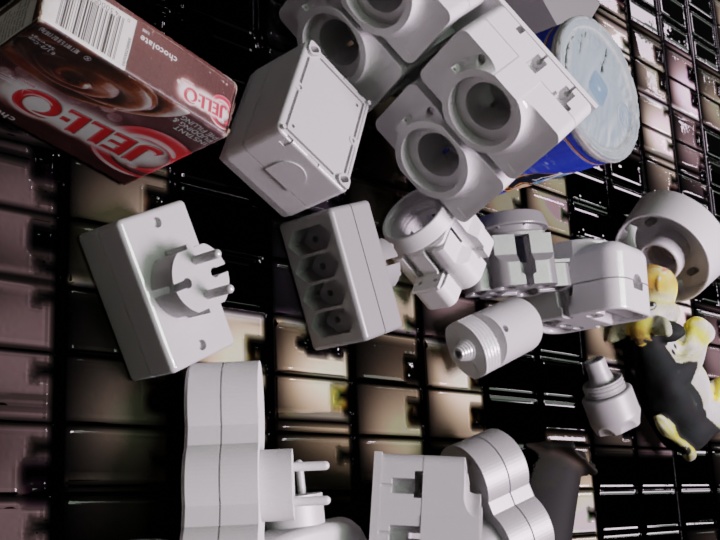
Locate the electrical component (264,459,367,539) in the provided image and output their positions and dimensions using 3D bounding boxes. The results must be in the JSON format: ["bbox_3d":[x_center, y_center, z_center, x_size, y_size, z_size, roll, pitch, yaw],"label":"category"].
[{"bbox_3d":[-0.038,0.148,0.607,0.077,0.044,0.079,3,77,-47],"label":"electrical component"}]

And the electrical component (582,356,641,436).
[{"bbox_3d":[0.203,0.102,0.884,0.043,0.043,0.062,-29,100,-48],"label":"electrical component"}]

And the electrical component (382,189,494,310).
[{"bbox_3d":[0.052,-0.021,0.744,0.057,0.058,0.078,49,48,-30],"label":"electrical component"}]

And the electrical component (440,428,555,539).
[{"bbox_3d":[0.086,0.182,0.716,0.074,0.052,0.138,-16,81,-32],"label":"electrical component"}]

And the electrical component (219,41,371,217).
[{"bbox_3d":[-0.040,-0.090,0.665,0.062,0.061,0.096,43,43,-32],"label":"electrical component"}]

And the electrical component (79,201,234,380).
[{"bbox_3d":[-0.094,0.007,0.561,0.047,0.076,0.083,-25,98,-48],"label":"electrical component"}]

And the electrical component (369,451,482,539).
[{"bbox_3d":[0.038,0.208,0.623,0.105,0.060,0.186,71,22,-69],"label":"electrical component"}]

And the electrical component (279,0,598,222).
[{"bbox_3d":[0.044,-0.133,0.687,0.186,0.105,0.060,48,47,1],"label":"electrical component"}]

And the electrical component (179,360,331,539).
[{"bbox_3d":[-0.052,0.112,0.556,0.052,0.074,0.138,90,-3,-59],"label":"electrical component"}]

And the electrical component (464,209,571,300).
[{"bbox_3d":[0.115,-0.012,0.805,0.078,0.058,0.057,-3,78,-13],"label":"electrical component"}]

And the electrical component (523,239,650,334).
[{"bbox_3d":[0.174,0.012,0.838,0.054,0.095,0.059,15,68,-45],"label":"electrical component"}]

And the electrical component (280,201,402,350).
[{"bbox_3d":[0.000,0.000,0.688,0.076,0.047,0.083,-17,92,-48],"label":"electrical component"}]

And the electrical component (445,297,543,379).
[{"bbox_3d":[0.093,0.050,0.779,0.081,0.043,0.043,-19,93,-48],"label":"electrical component"}]

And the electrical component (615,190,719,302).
[{"bbox_3d":[0.281,-0.022,0.967,0.064,0.099,0.099,-40,109,-39],"label":"electrical component"}]

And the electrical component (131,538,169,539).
[{"bbox_3d":[-0.109,0.164,0.525,0.043,0.043,0.062,6,76,-47],"label":"electrical component"}]
